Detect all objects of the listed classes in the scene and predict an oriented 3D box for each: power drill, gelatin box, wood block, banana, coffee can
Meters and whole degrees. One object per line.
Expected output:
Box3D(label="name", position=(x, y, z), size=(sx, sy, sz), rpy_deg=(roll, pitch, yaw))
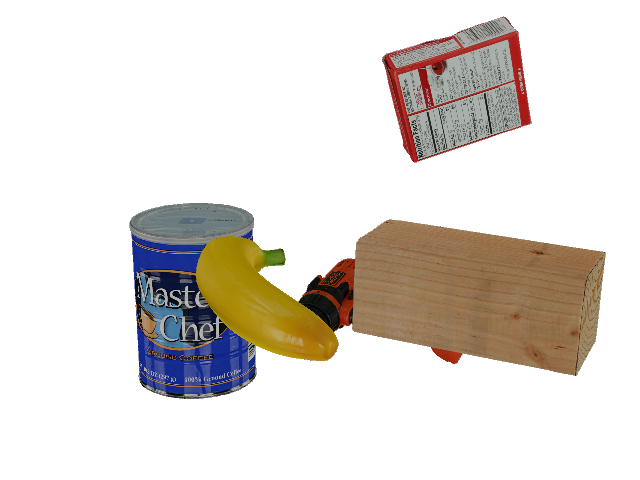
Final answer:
Box3D(label="power drill", position=(0.066, 0.081, 1.148), size=(0.188, 0.057, 0.184), rpy_deg=(9, 29, 22))
Box3D(label="gelatin box", position=(0.093, -0.102, 0.721), size=(0.089, 0.073, 0.030), rpy_deg=(-18, 36, 0))
Box3D(label="wood block", position=(0.141, 0.046, 0.964), size=(0.206, 0.090, 0.090), rpy_deg=(9, 18, 23))
Box3D(label="banana", position=(-0.041, 0.028, 0.666), size=(0.069, 0.037, 0.198), rpy_deg=(-3, 17, -10))
Box3D(label="coffee can", position=(-0.106, 0.049, 0.903), size=(0.103, 0.140, 0.103), rpy_deg=(0, 17, 0))
